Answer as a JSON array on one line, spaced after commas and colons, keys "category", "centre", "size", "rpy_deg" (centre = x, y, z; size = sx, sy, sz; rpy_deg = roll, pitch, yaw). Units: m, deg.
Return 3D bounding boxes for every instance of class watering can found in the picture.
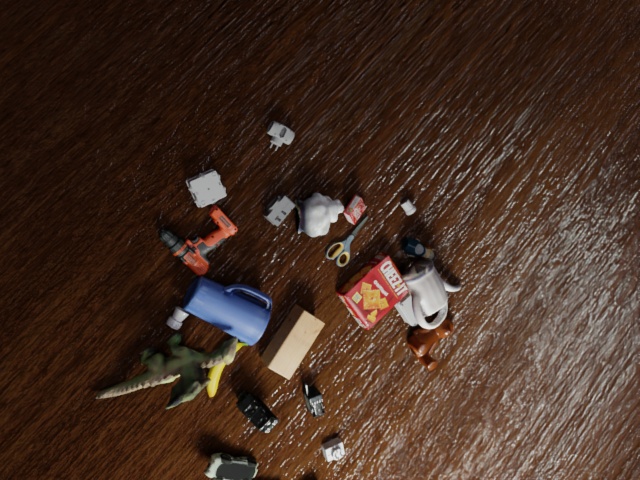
[{"category": "watering can", "centre": [0.391, 0.162, 1.793], "size": [0.353, 0.103, 0.223], "rpy_deg": [-34, 101, -51]}]

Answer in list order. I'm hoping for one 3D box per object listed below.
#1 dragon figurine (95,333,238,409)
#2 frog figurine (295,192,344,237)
[{"category": "dragon figurine", "centre": [-0.414, 0.382, 1.434], "size": [0.414, 0.244, 0.120], "rpy_deg": [-30, 112, -20]}, {"category": "frog figurine", "centre": [0.005, -0.082, 1.633], "size": [0.160, 0.121, 0.139], "rpy_deg": [-7, 79, -11]}]
